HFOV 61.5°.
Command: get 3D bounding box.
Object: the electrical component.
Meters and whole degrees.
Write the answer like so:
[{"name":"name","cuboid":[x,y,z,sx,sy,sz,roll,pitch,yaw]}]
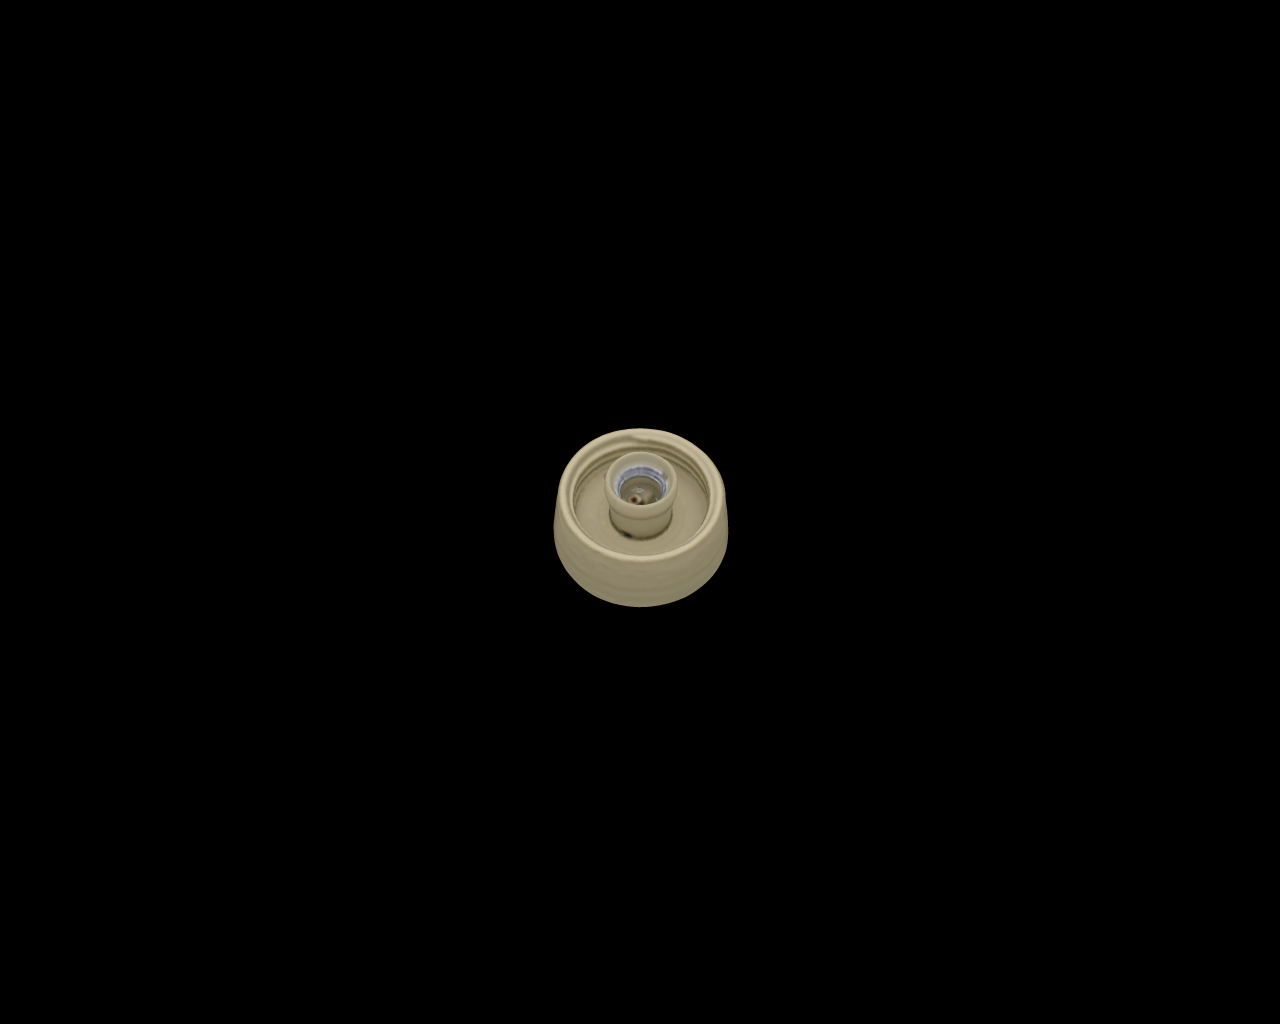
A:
[{"name":"electrical component","cuboid":[0.001,-0.003,0.650,0.108,0.108,0.060,0,-34,0]}]
